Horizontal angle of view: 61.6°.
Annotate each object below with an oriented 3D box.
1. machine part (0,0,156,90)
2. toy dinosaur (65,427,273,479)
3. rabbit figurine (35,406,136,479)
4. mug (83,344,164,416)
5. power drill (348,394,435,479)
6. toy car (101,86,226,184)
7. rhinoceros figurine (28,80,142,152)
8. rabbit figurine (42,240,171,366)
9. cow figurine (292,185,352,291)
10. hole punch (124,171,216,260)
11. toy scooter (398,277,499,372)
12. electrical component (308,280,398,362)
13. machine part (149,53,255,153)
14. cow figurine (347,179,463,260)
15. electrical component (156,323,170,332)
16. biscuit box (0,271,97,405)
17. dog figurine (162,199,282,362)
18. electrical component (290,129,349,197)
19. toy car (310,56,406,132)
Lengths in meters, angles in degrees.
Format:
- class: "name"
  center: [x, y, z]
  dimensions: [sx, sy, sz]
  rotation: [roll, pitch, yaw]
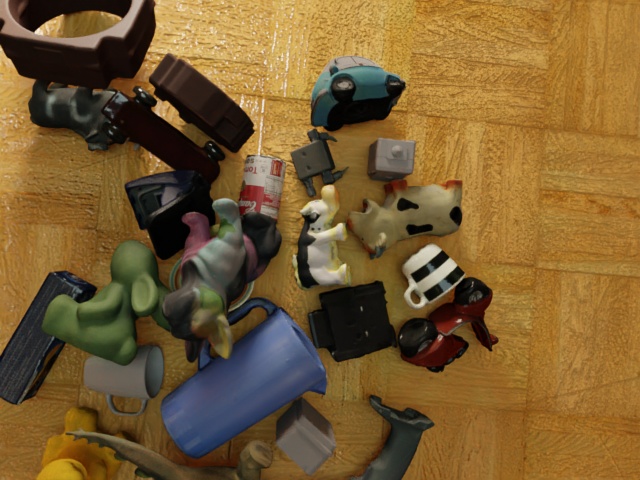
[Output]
- class: "machine part"
  center: [-0.364, -0.327, 0.812]
  dimensions: [0.201, 0.087, 0.201]
  rotation: [8, 59, -2]
- class: "toy dinosaur"
  center: [-0.137, 0.381, 0.772]
  dimensions: [0.198, 0.105, 0.471]
  rotation: [-35, 110, 26]
- class: "rabbit figurine"
  center: [-0.368, 0.337, 0.775]
  dimensions: [0.122, 0.173, 0.162]
  rotation: [45, 80, -6]
- class: "mug"
  center: [-0.308, 0.216, 0.837]
  dimensions: [0.107, 0.081, 0.109]
  rotation: [1, 91, 6]
- class: "power drill"
  center: [0.085, 0.363, 0.865]
  dimensions: [0.232, 0.086, 0.207]
  rotation: [18, 81, -4]
- class: "toy car"
  center: [-0.240, -0.153, 0.831]
  dimensions: [0.089, 0.053, 0.202]
  rotation: [-47, 125, 9]
- class: "rhinoceros figurine"
  center: [-0.362, -0.198, 0.849]
  dimensions: [0.190, 0.073, 0.112]
  rotation: [13, 85, -5]
- class: "rabbit figurine"
  center: [-0.289, 0.082, 0.778]
  dimensions: [0.159, 0.121, 0.170]
  rotation: [18, 78, 25]
- class: "cow figurine"
  center: [-0.002, -0.004, 0.880]
  dimensions: [0.098, 0.068, 0.167]
  rotation: [-7, 86, 11]
- class: "hole punch"
  center: [-0.230, -0.049, 0.832]
  dimensions: [0.116, 0.142, 0.092]
  rotation: [-35, 59, -26]
- class: "toy scooter"
  center: [0.225, 0.157, 0.889]
  dimensions: [0.184, 0.075, 0.135]
  rotation: [-41, 116, 5]
- class: "electrical component"
  center: [0.050, 0.134, 0.882]
  dimensions: [0.134, 0.058, 0.115]
  rotation: [-14, 87, -7]
- class: "machine part"
  center: [-0.179, -0.203, 0.822]
  dimensions: [0.179, 0.179, 0.056]
  rotation: [37, 86, -3]
- class: "cow figurine"
  center: [0.140, -0.035, 0.888]
  dimensions: [0.195, 0.085, 0.127]
  rotation: [-3, 85, -9]
- class: "electrical component"
  center: [-0.227, 0.112, 0.860]
  dimensions: [0.119, 0.048, 0.075]
  rotation: [30, 84, -3]
- class: "biscuit box"
  center: [-0.430, 0.147, 0.833]
  dimensions: [0.063, 0.059, 0.202]
  rotation: [29, 85, -2]
- class: "dog figurine"
  center: [-0.138, 0.065, 0.774]
  dimensions: [0.109, 0.191, 0.219]
  rotation: [-11, 69, 33]
- class: "electrical component"
  center: [-0.002, -0.132, 0.898]
  dimensions: [0.078, 0.045, 0.102]
  rotation: [-26, 87, 22]
- class: "toy car"
  center: [0.053, -0.251, 0.880]
  dimensions: [0.162, 0.109, 0.103]
  rotation: [-15, 72, -15]
